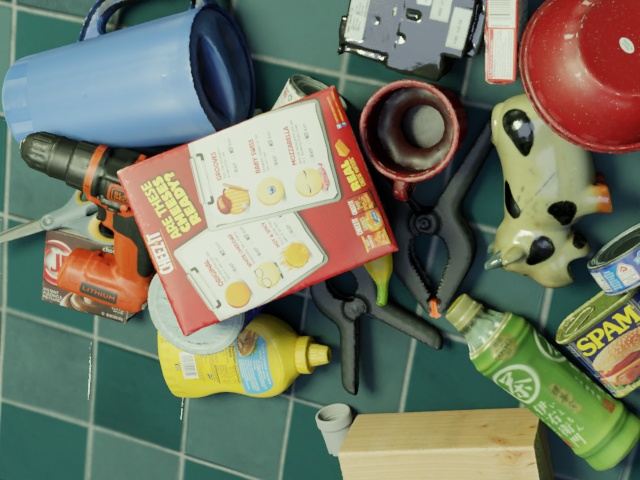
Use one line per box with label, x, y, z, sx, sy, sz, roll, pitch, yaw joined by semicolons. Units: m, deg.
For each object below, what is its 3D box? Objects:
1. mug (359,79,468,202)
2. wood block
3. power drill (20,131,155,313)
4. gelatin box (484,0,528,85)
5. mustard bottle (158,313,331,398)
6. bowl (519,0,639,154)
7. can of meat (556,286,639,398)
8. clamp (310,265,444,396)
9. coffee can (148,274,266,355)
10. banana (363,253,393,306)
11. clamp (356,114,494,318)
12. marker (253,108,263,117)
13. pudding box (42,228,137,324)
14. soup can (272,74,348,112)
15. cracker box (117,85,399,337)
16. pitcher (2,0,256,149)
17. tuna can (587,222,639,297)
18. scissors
mug;0.090;-0.094;1.001;0.093;0.081;0.117;12;104;16
wood block;0.135;0.239;1.132;0.206;0.090;0.091;-6;107;20
power drill;-0.225;-0.017;1.099;0.184;0.057;0.188;20;134;0
gelatin box;0.171;-0.193;0.974;0.030;0.073;0.089;5;111;18
mustard bottle;-0.080;0.127;1.181;0.192;0.058;0.096;-2;109;19
bowl;0.257;-0.159;0.920;0.162;0.055;0.162;1;79;-5
can of meat;0.298;0.093;1.044;0.084;0.057;0.102;45;117;-4
clamp;0.036;0.079;1.132;0.120;0.039;0.171;-39;88;10
coffee can;-0.103;0.045;1.113;0.103;0.140;0.103;6;111;16
banana;0.007;-0.012;1.091;0.198;0.037;0.069;34;85;30
clamp;0.116;-0.027;1.071;0.165;0.036;0.210;-10;102;22
marker;-0.118;-0.123;1.125;0.121;0.020;0.020;-5;107;20
pudding box;-0.259;0.036;1.218;0.113;0.039;0.090;14;111;13
soup can;-0.026;-0.107;1.073;0.068;0.068;0.102;35;115;4
cracker box;-0.056;-0.028;0.991;0.213;0.072;0.164;-22;92;0
pitcher;-0.198;-0.163;1.085;0.243;0.149;0.145;-6;138;23
tuna can;0.295;0.015;1.000;0.086;0.086;0.034;-35;94;26
scissors;-0.285;-0.008;1.186;0.202;0.016;0.096;-32;77;8
